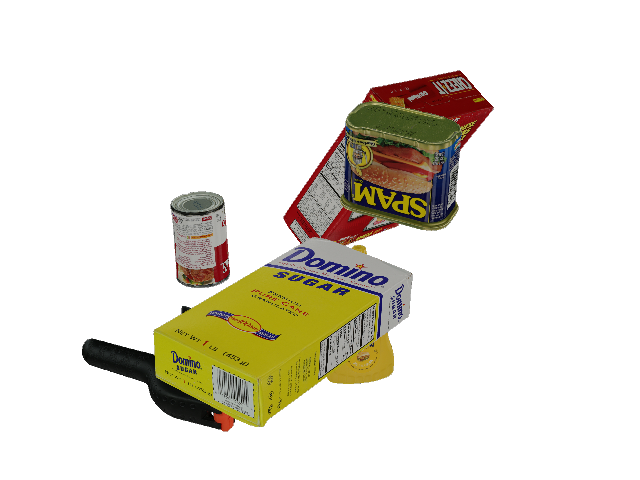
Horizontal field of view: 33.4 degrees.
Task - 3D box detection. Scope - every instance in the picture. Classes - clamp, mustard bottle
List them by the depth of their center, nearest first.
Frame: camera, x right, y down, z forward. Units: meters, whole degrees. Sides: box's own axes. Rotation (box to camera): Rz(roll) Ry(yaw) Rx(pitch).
[{"bbox_3d":[-0.123,0.114,0.978,0.172,0.039,0.120,29,44,34],"label":"clamp"},{"bbox_3d":[0.052,0.098,1.446,0.096,0.192,0.058,-4,21,-10],"label":"mustard bottle"}]

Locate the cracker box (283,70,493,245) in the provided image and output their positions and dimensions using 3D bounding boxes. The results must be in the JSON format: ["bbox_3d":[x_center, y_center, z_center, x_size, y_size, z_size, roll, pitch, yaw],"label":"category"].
[{"bbox_3d":[0.072,-0.087,1.204,0.163,0.072,0.214,-20,-26,-45],"label":"cracker box"}]

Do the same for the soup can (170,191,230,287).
[{"bbox_3d":[-0.149,-0.002,1.322,0.068,0.102,0.068,-2,26,1],"label":"soup can"}]

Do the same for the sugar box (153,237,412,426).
[{"bbox_3d":[-0.021,0.056,0.742,0.093,0.048,0.175,21,36,31],"label":"sugar box"}]

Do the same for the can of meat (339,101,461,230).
[{"bbox_3d":[0.069,-0.065,0.917,0.102,0.084,0.057,16,37,22],"label":"can of meat"}]
